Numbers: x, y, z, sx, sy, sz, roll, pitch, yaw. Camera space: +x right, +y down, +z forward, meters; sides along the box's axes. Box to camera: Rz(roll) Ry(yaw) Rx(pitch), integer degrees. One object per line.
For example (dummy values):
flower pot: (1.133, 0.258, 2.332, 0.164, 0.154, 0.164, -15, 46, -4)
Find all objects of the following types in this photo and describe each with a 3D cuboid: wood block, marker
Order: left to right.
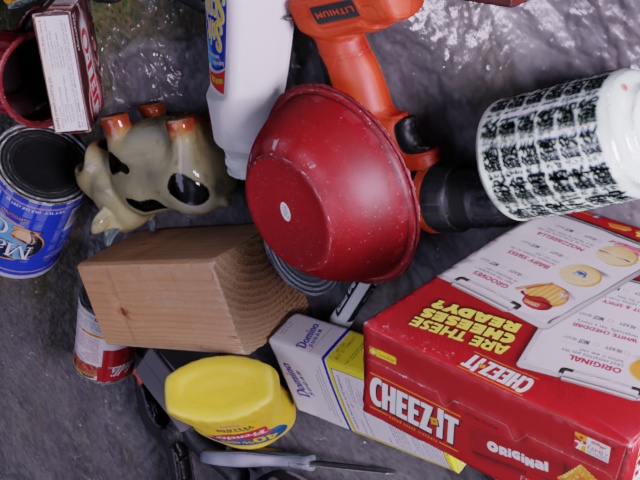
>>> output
wood block: (-0.120, 0.044, 0.984, 0.207, 0.090, 0.091, -2, 111, 45)
marker: (0.038, 0.035, 0.875, 0.020, 0.020, 0.121, 46, 137, 16)

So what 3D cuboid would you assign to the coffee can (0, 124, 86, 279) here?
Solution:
coffee can: (-0.302, -0.039, 1.107, 0.103, 0.102, 0.140, 50, 138, 12)

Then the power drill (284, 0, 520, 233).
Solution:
power drill: (0.057, -0.093, 0.752, 0.185, 0.057, 0.187, 3, 113, 46)

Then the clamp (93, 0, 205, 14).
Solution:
clamp: (-0.171, -0.264, 0.900, 0.210, 0.036, 0.164, 5, 115, 43)

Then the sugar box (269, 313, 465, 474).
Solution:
sugar box: (0.045, 0.124, 0.887, 0.176, 0.048, 0.093, 18, 140, 40)

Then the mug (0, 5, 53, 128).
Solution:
mug: (-0.288, -0.172, 1.039, 0.082, 0.093, 0.117, 18, 93, 43)

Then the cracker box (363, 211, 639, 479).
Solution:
cracker box: (0.152, 0.062, 0.629, 0.164, 0.213, 0.072, 22, 125, 35)

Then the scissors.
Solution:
scissors: (-0.033, 0.208, 0.999, 0.202, 0.096, 0.016, -4, 82, 49)

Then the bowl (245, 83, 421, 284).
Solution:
bowl: (-0.004, -0.030, 0.777, 0.162, 0.055, 0.162, 31, 136, 36)

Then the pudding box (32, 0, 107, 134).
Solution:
pudding box: (-0.226, -0.163, 0.973, 0.039, 0.090, 0.113, -7, 115, 1)

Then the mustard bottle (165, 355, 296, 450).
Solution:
mustard bottle: (-0.073, 0.154, 0.974, 0.191, 0.096, 0.058, 69, -166, -69)

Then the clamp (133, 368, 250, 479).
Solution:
clamp: (-0.153, 0.214, 1.147, 0.120, 0.039, 0.171, -46, 72, 33)

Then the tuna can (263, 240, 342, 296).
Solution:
tuna can: (-0.006, 0.001, 0.888, 0.086, 0.033, 0.086, 23, 127, 35)

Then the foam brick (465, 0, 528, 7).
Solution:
foam brick: (0.101, -0.180, 0.666, 0.078, 0.051, 0.053, 18, 124, 37)

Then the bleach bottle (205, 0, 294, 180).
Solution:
bleach bottle: (-0.054, -0.156, 0.813, 0.103, 0.068, 0.251, -124, 30, -50)

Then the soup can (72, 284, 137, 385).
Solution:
soup can: (-0.226, 0.095, 1.134, 0.069, 0.068, 0.102, 37, 133, 25)
